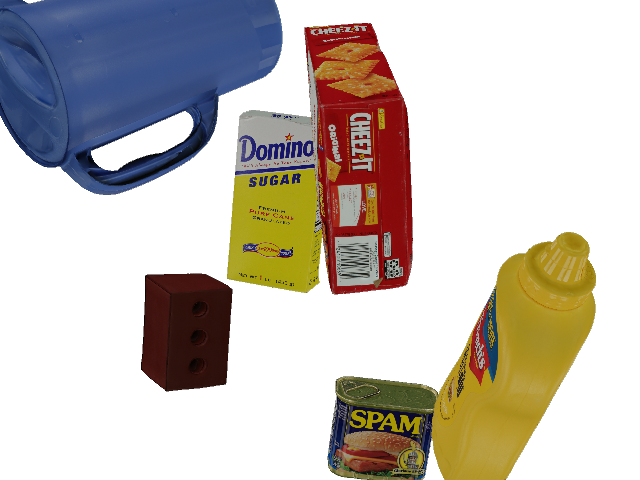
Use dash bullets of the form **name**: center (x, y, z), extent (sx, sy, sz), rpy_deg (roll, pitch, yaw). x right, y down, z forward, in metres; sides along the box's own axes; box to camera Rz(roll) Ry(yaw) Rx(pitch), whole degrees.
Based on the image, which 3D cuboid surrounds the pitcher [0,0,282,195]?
- **pitcher**: center (-0.149, -0.151, 0.920), extent (0.242, 0.149, 0.145), rpy_deg (-25, 41, -35)

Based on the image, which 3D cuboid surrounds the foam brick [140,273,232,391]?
- **foam brick**: center (-0.102, 0.068, 0.813), extent (0.052, 0.078, 0.051), rpy_deg (-3, 12, -30)

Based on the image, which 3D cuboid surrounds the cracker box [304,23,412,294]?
- **cracker box**: center (0.030, -0.078, 0.908), extent (0.072, 0.164, 0.213), rpy_deg (-5, 27, -1)

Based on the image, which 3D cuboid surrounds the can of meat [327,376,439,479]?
- **can of meat**: center (0.060, 0.186, 1.041), extent (0.102, 0.084, 0.057), rpy_deg (7, 17, -3)

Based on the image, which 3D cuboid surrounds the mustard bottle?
- **mustard bottle**: center (0.118, 0.065, 0.636), extent (0.058, 0.096, 0.192), rpy_deg (16, -43, 0)

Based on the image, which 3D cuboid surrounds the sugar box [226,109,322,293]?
- **sugar box**: center (-0.042, -0.041, 1.099), extent (0.093, 0.176, 0.048), rpy_deg (9, 16, 15)
